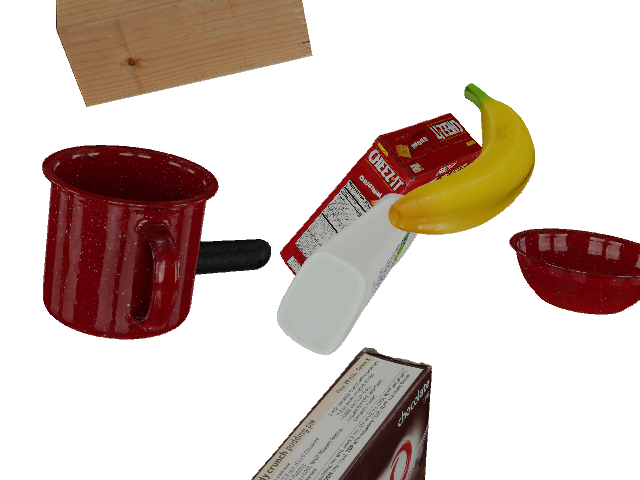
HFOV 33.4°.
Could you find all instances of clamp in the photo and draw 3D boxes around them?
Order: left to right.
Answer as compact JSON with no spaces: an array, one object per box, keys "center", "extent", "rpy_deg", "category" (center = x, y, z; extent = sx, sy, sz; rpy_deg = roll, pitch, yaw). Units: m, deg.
[{"center":[-0.139,0.006,0.846],"extent":[0.171,0.039,0.120],"rpy_deg":[-17,36,-31],"category":"clamp"}]

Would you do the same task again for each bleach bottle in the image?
[{"center":[0.045,0.017,1.057],"extent":[0.068,0.103,0.250],"rpy_deg":[33,27,8],"category":"bleach bottle"}]

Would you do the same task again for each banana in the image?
[{"center":[0.105,-0.047,0.716],"extent":[0.070,0.037,0.197],"rpy_deg":[17,34,13],"category":"banana"}]

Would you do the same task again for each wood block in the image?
[{"center":[-0.120,-0.199,0.944],"extent":[0.206,0.090,0.091],"rpy_deg":[-13,-43,-1],"category":"wood block"}]

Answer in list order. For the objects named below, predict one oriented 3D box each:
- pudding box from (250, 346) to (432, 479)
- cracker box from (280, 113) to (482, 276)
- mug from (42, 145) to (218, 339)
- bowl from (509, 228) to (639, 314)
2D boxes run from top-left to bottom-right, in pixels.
[{"center":[0.009,0.113,0.455],"extent":[0.039,0.090,0.113],"rpy_deg":[15,34,22],"category":"pudding box"},{"center":[0.069,-0.046,1.249],"extent":[0.163,0.072,0.214],"rpy_deg":[-25,-19,-51],"category":"cracker box"},{"center":[-0.101,0.006,0.570],"extent":[0.093,0.081,0.117],"rpy_deg":[-3,24,-31],"category":"mug"},{"center":[0.273,0.035,1.101],"extent":[0.162,0.055,0.162],"rpy_deg":[5,17,-2],"category":"bowl"}]
